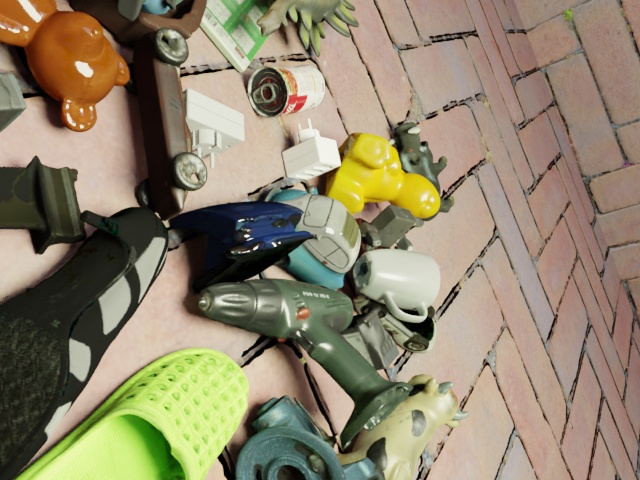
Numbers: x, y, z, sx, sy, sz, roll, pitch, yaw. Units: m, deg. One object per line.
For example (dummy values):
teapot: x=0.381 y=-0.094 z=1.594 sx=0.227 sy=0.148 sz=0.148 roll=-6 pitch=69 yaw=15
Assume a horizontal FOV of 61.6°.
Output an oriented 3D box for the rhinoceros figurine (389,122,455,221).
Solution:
rhinoceros figurine: x=0.186 y=-0.128 z=1.020 sx=0.112 sy=0.073 sz=0.190 roll=-9 pitch=84 yaw=-42

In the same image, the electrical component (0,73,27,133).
electrical component: x=-0.284 y=-0.091 z=0.372 sx=0.134 sy=0.115 sz=0.058 roll=-27 pitch=98 yaw=-51

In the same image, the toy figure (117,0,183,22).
toy figure: x=-0.152 y=-0.287 z=0.551 sx=0.082 sy=0.089 sz=0.180 roll=60 pitch=34 yaw=-27

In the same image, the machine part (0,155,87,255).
machine part: x=-0.261 y=-0.030 z=0.439 sx=0.139 sy=0.039 sz=0.084 roll=0 pitch=80 yaw=-53

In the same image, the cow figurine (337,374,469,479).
cow figurine: x=0.113 y=0.249 z=0.711 sx=0.195 sy=0.127 sz=0.085 roll=-44 pitch=113 yaw=-48

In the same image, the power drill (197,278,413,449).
power drill: x=-0.008 y=0.125 z=0.602 sx=0.207 sy=0.086 sz=0.232 roll=40 pitch=18 yaw=27

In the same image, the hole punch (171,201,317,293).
hole punch: x=-0.086 y=-0.009 z=0.591 sx=0.142 sy=0.116 sz=0.092 roll=-9 pitch=73 yaw=-53

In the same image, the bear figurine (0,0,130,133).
bear figurine: x=-0.245 y=-0.201 z=0.462 sx=0.195 sy=0.132 sz=0.120 roll=43 pitch=49 yaw=-24

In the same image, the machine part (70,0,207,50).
machine part: x=-0.209 y=-0.300 z=0.607 sx=0.179 sy=0.056 sz=0.179 roll=26 pitch=54 yaw=-44

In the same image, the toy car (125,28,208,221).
toy car: x=-0.160 y=-0.120 z=0.560 sx=0.053 sy=0.089 sz=0.202 roll=0 pitch=74 yaw=-47

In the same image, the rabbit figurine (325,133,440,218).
rabbit figurine: x=0.099 y=-0.082 z=0.829 sx=0.173 sy=0.121 sz=0.162 roll=22 pitch=7 yaw=-7

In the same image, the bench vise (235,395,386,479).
bench vise: x=-0.013 y=0.276 z=0.530 sx=0.223 sy=0.129 sz=0.240 roll=63 pitch=19 yaw=3

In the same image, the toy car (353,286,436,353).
toy car: x=0.119 y=0.110 z=0.839 sx=0.201 sy=0.056 sz=0.073 roll=40 pitch=53 yaw=-32

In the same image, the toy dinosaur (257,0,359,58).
toy dinosaur: x=-0.017 y=-0.416 z=0.865 sx=0.198 sy=0.105 sz=0.471 roll=55 pitch=34 yaw=-32

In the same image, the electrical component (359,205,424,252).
electrical component: x=0.102 y=-0.008 z=0.773 sx=0.102 sy=0.078 sz=0.045 roll=17 pitch=40 yaw=-50

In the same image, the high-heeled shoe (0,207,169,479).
high-heeled shoe: x=-0.205 y=0.080 z=0.463 sx=0.145 sy=0.086 sz=0.248 roll=72 pitch=37 yaw=-74

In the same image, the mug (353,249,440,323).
mug: x=0.101 y=0.062 z=0.740 sx=0.107 sy=0.081 sz=0.109 roll=13 pitch=53 yaw=-27

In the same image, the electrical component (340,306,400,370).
electrical component: x=0.066 y=0.157 z=0.735 sx=0.048 sy=0.075 sz=0.119 roll=-31 pitch=95 yaw=-52

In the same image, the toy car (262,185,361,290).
toy car: x=-0.001 y=-0.002 z=0.699 sx=0.161 sy=0.103 sz=0.109 roll=44 pitch=46 yaw=-28
